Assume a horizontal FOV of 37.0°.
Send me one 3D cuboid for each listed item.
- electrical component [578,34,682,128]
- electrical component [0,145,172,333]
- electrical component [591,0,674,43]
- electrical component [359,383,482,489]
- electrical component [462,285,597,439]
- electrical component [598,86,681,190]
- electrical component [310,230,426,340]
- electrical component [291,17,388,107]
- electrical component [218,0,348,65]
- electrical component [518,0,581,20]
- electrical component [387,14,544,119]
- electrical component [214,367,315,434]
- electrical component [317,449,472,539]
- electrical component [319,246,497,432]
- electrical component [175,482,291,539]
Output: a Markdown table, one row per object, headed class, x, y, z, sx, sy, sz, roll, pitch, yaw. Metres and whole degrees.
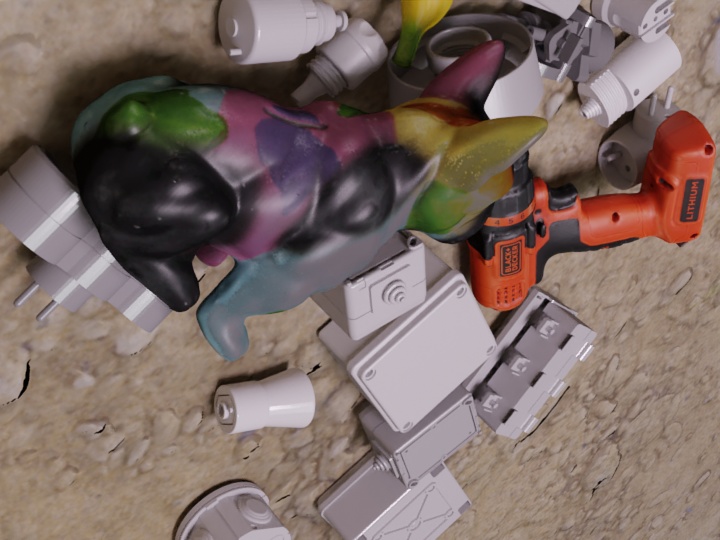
| class | x | y | z | sx | sy | sz | roll | pitch | yaw |
| --- | --- | --- | --- | --- | --- | --- | --- | --- | --- |
| electrical component | 0.197 | -0.142 | 0.809 | 0.081 | 0.043 | 0.043 | -41 | 142 | -8 |
| electrical component | -0.157 | -0.002 | 0.591 | 0.073 | 0.052 | 0.138 | -45 | 142 | -2 |
| electrical component | 0.195 | -0.187 | 0.766 | 0.040 | 0.046 | 0.040 | -25 | 137 | -26 |
| electrical component | 0.043 | 0.128 | 0.887 | 0.096 | 0.061 | 0.061 | -36 | 141 | -14 |
| electrical component | 0.145 | 0.083 | 0.942 | 0.121 | 0.063 | 0.079 | -54 | 141 | 9 |
| electrical component | 0.239 | -0.112 | 0.875 | 0.077 | 0.043 | 0.079 | -25 | 137 | -26 |
| electrical component | 0.000 | 0.000 | 0.705 | 0.062 | 0.096 | 0.061 | -29 | 139 | -22 |
| electrical component | -0.015 | -0.119 | 0.637 | 0.061 | 0.035 | 0.035 | -42 | 142 | -3 |
| electrical component | -0.041 | -0.135 | 0.592 | 0.078 | 0.040 | 0.040 | -13 | 131 | -36 |
| electrical component | 0.103 | -0.194 | 0.659 | 0.096 | 0.062 | 0.061 | 13 | 114 | -48 |
| electrical component | 0.064 | -0.114 | 0.668 | 0.099 | 0.099 | 0.064 | -31 | 133 | -19 |
| electrical component | -0.071 | 0.096 | 0.769 | 0.065 | 0.044 | 0.044 | -5 | 126 | -35 |
| electrical component | 0.032 | 0.206 | 0.950 | 0.109 | 0.056 | 0.108 | -41 | 142 | -7 |
| electrical component | 0.039 | 0.054 | 0.822 | 0.109 | 0.056 | 0.108 | -41 | 142 | -7 |
| electrical component | -0.098 | 0.208 | 0.833 | 0.080 | 0.051 | 0.080 | -25 | 137 | -26 |
